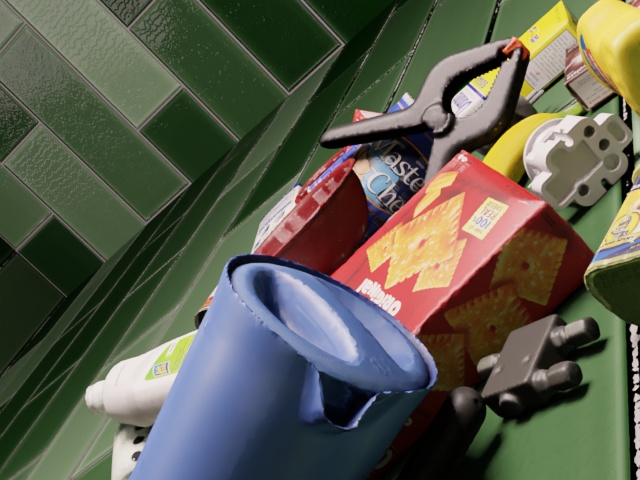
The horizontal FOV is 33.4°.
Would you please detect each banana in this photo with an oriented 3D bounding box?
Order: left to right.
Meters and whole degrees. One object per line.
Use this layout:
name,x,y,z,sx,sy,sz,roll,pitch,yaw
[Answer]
banana,0.159,-0.054,0.907,0.070,0.037,0.197,-30,19,53

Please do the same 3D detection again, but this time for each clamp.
clamp,0.033,0.165,0.599,0.120,0.039,0.171,-52,3,43
clamp,0.115,-0.096,0.978,0.210,0.165,0.036,-39,-25,17

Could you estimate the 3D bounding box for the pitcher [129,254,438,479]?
pitcher,-0.046,0.135,0.632,0.149,0.145,0.243,0,-56,-59

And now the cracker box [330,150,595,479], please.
cracker box,0.069,0.044,0.752,0.214,0.072,0.164,-44,21,4

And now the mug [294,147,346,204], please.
mug,0.027,-0.045,1.210,0.093,0.081,0.117,-51,13,-25

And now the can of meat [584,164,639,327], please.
can of meat,0.198,-0.004,0.564,0.083,0.057,0.102,-54,14,-29

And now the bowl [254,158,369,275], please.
bowl,-0.006,0.001,0.973,0.162,0.055,0.162,-46,8,8

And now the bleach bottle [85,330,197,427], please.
bleach bottle,-0.094,0.109,0.940,0.251,0.068,0.102,-17,23,22

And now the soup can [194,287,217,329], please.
soup can,-0.093,0.074,1.251,0.069,0.068,0.102,-33,16,46

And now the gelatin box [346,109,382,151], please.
gelatin box,0.073,-0.094,1.134,0.030,0.089,0.073,-118,39,-62

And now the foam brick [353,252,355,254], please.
foam brick,0.013,0.027,1.088,0.051,0.053,0.078,-45,12,-1

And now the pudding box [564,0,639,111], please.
pudding box,0.268,-0.172,0.929,0.114,0.039,0.090,-39,14,29

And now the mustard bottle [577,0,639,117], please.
mustard bottle,0.231,-0.131,0.778,0.058,0.096,0.191,-43,12,15

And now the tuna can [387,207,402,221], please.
tuna can,0.086,0.004,0.913,0.086,0.033,0.086,-35,31,24

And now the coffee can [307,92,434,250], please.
coffee can,0.072,-0.063,1.072,0.140,0.102,0.103,-43,12,10

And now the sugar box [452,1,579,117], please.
sugar box,0.202,-0.169,1.128,0.176,0.048,0.093,-39,14,22
